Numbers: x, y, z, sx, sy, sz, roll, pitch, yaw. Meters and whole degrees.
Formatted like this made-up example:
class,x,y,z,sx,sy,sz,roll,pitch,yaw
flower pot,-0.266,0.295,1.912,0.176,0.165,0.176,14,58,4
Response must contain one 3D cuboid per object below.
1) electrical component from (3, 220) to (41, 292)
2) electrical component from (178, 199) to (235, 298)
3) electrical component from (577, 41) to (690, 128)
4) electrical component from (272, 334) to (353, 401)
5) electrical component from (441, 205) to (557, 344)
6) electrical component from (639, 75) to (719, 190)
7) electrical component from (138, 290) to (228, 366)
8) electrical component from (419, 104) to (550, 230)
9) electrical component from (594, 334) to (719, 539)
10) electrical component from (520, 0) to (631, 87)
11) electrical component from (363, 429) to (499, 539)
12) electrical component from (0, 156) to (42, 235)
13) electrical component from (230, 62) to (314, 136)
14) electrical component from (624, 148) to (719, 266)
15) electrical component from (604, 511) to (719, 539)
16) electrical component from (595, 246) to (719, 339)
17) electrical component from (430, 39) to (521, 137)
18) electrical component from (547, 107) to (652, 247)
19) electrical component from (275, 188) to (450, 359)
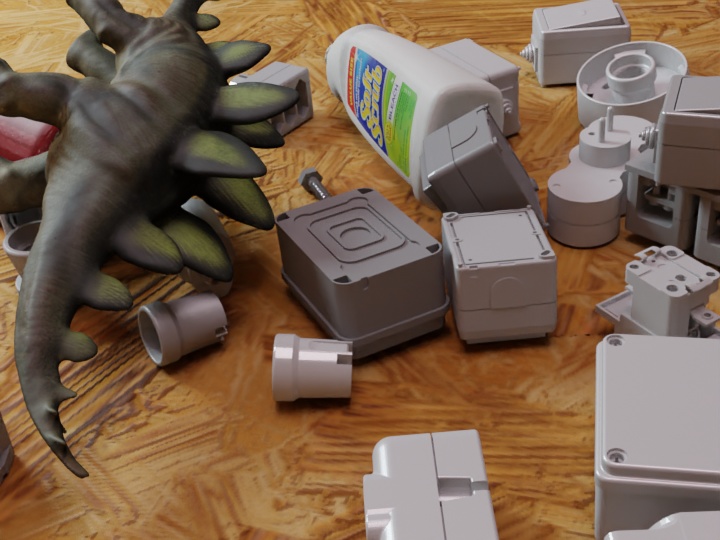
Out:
class,x,y,z,sx,sy,sz,roll,pitch,yaw
electrical component,-0.216,0.000,0.738,0.045,0.055,0.045,-4,34,3
electrical component,-0.111,-0.013,0.753,0.043,0.043,0.081,-15,35,-14
electrical component,0.232,-0.146,0.905,0.099,0.064,0.099,-12,42,11
electrical component,-0.028,0.058,0.641,0.046,0.040,0.040,2,34,0
electrical component,0.088,0.001,0.695,0.062,0.061,0.096,-5,26,0
electrical component,0.230,-0.091,0.695,0.096,0.061,0.061,8,36,19
electrical component,-0.113,0.036,0.686,0.046,0.040,0.040,-18,36,-28
electrical component,0.088,-0.055,0.756,0.061,0.096,0.061,-28,30,17
electrical component,0.176,0.088,0.552,0.109,0.056,0.108,2,35,11
electrical component,0.195,-0.210,0.986,0.096,0.061,0.061,-3,34,3
electrical component,0.033,0.125,0.519,0.059,0.053,0.095,-5,34,1
electrical component,-0.206,-0.052,0.800,0.121,0.078,0.063,-19,7,-19
electrical component,-0.092,-0.152,0.953,0.077,0.047,0.066,18,41,32
electrical component,0.285,-0.069,0.766,0.186,0.060,0.105,-32,42,-33
electrical component,0.155,0.145,0.476,0.089,0.050,0.055,-3,34,4
electrical component,0.184,0.024,0.640,0.042,0.063,0.081,-22,37,-25
electrical component,0.091,-0.146,0.905,0.061,0.061,0.096,-20,37,-21
electrical component,0.179,-0.082,0.788,0.052,0.073,0.138,14,38,26
electrical component,0.000,0.000,0.701,0.078,0.057,0.113,-19,33,-19
